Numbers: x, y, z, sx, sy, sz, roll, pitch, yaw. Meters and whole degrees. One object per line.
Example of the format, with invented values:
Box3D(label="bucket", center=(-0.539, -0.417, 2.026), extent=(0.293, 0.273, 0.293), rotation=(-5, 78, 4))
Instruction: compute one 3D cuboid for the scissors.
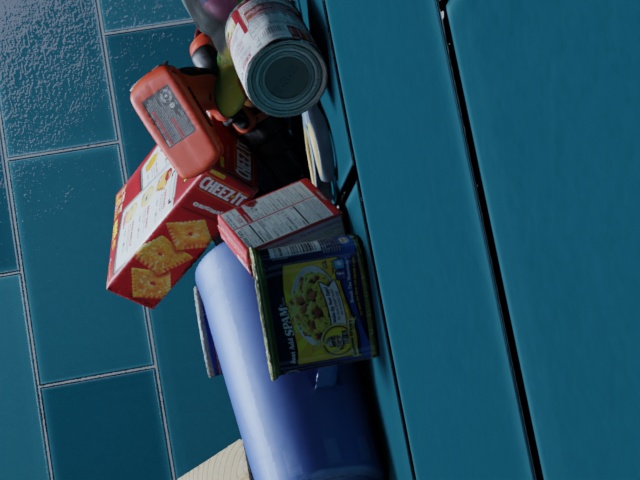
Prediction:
Box3D(label="scissors", center=(-0.010, -0.130, 0.919), extent=(0.096, 0.016, 0.202), rotation=(-160, 61, -82))

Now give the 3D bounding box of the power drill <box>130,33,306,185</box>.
Box3D(label="power drill", center=(-0.096, -0.118, 1.058), extent=(0.184, 0.057, 0.187), rotation=(56, -156, -3))

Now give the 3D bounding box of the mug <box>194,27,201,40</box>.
Box3D(label="mug", center=(-0.107, -0.259, 1.377), extent=(0.081, 0.093, 0.117), rotation=(95, -164, -88))

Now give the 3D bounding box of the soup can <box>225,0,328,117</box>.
Box3D(label="soup can", center=(-0.036, -0.150, 0.862), extent=(0.102, 0.068, 0.068), rotation=(-112, 14, -55))

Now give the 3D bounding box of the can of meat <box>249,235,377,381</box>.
Box3D(label="can of meat", center=(-0.005, 0.050, 0.824), extent=(0.057, 0.084, 0.102), rotation=(-122, 23, -77))

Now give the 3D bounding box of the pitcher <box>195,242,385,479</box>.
Box3D(label="pitcher", center=(-0.022, 0.111, 0.942), extent=(0.149, 0.145, 0.243), rotation=(44, -155, -56))

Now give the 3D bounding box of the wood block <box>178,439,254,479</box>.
Box3D(label="wood block", center=(-0.035, 0.282, 0.993), extent=(0.205, 0.091, 0.090), rotation=(42, -158, -38))

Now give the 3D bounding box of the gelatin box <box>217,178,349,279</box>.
Box3D(label="gelatin box", center=(-0.032, -0.010, 0.884), extent=(0.073, 0.089, 0.030), rotation=(46, 156, 53))

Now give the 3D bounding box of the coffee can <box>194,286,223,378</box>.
Box3D(label="coffee can", center=(-0.063, 0.090, 1.184), extent=(0.103, 0.140, 0.103), rotation=(170, 90, -85))

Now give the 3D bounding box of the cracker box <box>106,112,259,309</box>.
Box3D(label="cracker box", center=(-0.153, -0.051, 1.193), extent=(0.214, 0.072, 0.164), rotation=(-45, 31, 31))

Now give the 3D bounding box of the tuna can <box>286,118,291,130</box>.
Box3D(label="tuna can", center=(-0.060, -0.165, 1.236), extent=(0.086, 0.033, 0.086), rotation=(166, 90, -81))
